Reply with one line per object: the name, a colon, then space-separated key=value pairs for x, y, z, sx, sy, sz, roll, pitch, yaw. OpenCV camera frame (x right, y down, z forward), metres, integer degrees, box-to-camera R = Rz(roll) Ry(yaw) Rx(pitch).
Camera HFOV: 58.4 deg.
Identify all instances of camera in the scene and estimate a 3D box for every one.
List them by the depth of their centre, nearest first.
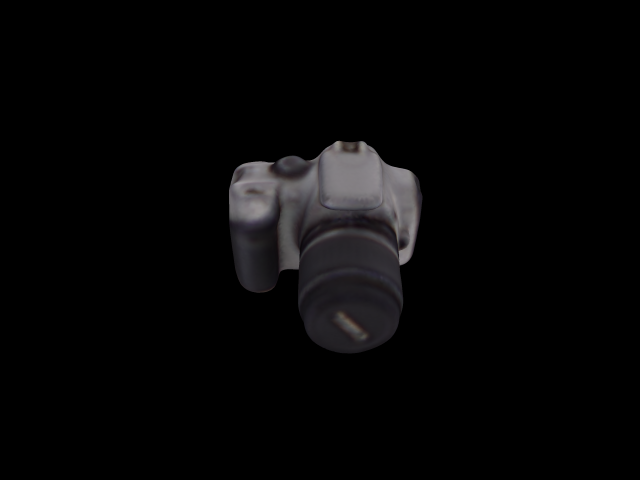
camera: x=0.004 y=0.001 z=0.400 sx=0.143 sy=0.101 sz=0.136 roll=0 pitch=43 yaw=0
